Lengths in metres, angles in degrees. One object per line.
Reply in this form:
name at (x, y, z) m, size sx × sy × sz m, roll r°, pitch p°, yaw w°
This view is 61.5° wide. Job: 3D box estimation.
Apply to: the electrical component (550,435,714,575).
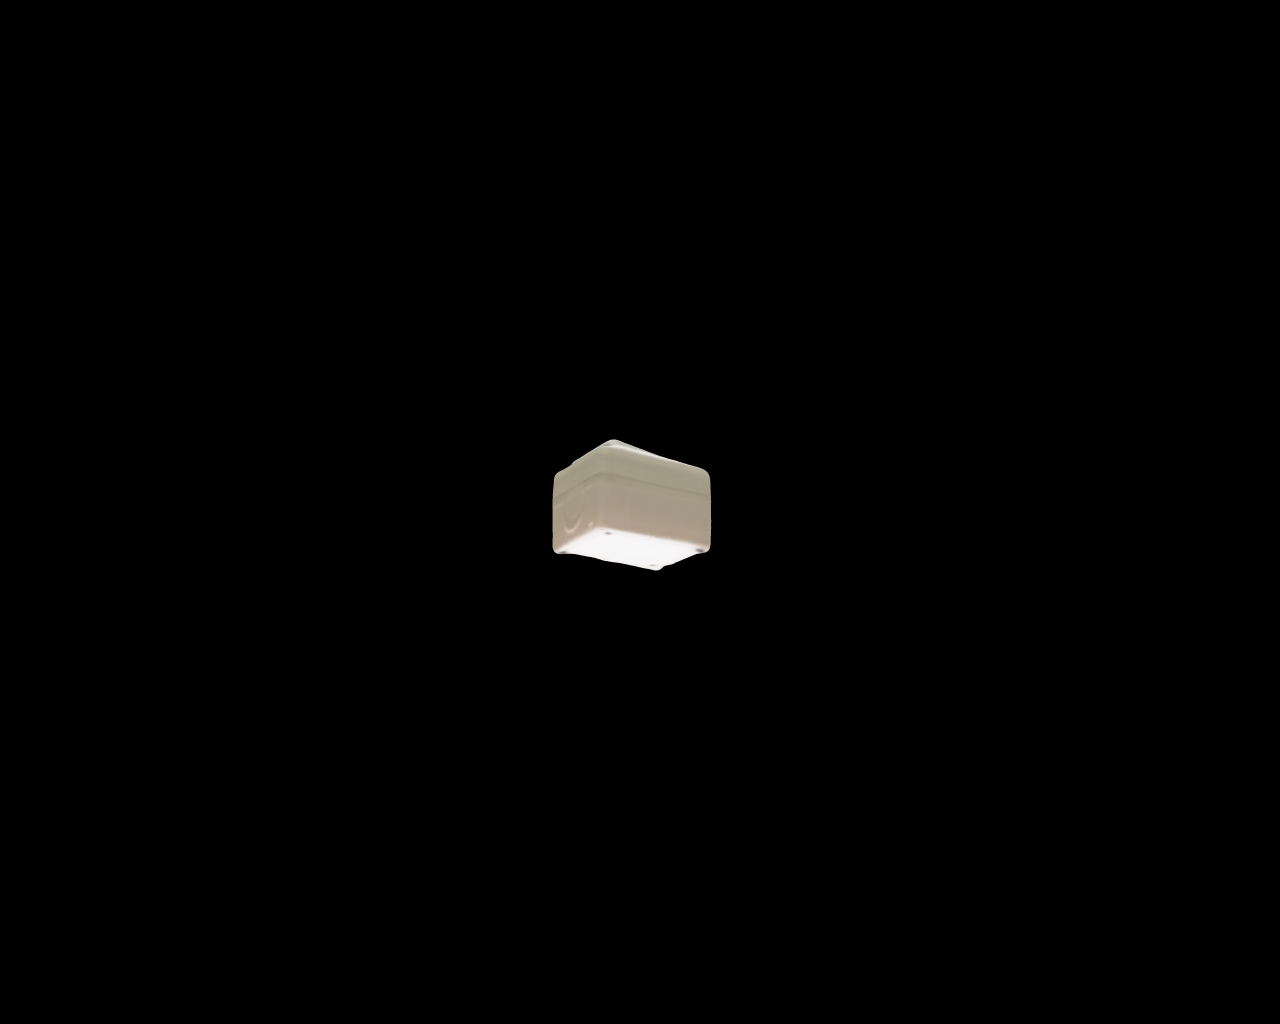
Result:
electrical component at (0.001, -0.003, 0.650) m, size 0.096 × 0.061 × 0.061 m, roll 12°, pitch -23°, yaw -31°
